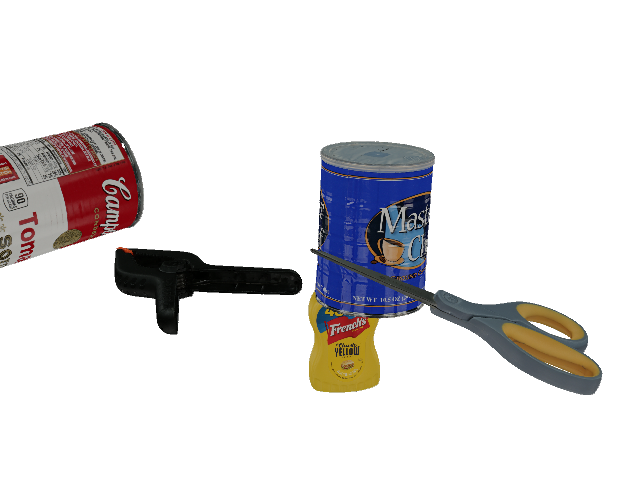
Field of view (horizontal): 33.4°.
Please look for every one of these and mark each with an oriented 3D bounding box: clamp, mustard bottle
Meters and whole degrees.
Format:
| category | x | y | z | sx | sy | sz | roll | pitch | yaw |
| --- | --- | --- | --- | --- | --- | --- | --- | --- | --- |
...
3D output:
| category | x | y | z | sx | sy | sz | roll | pitch | yaw |
| --- | --- | --- | --- | --- | --- | --- | --- | --- | --- |
| clamp | -0.146 | 0.042 | 1.056 | 0.210 | 0.036 | 0.164 | 12 | 21 | 38 |
| mustard bottle | 0.032 | 0.108 | 1.433 | 0.096 | 0.192 | 0.058 | -3 | 19 | -6 |

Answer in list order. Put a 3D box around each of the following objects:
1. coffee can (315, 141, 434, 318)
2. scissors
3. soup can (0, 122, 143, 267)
| category | x | y | z | sx | sy | sz | roll | pitch | yaw |
| --- | --- | --- | --- | --- | --- | --- | --- | --- | --- |
| coffee can | 0.049 | -0.012 | 0.976 | 0.103 | 0.140 | 0.103 | 2 | 16 | -1 |
| scissors | 0.098 | 0.041 | 0.715 | 0.202 | 0.016 | 0.096 | 29 | 25 | 17 |
| soup can | -0.167 | -0.027 | 0.637 | 0.102 | 0.068 | 0.069 | -20 | 12 | -36 |
